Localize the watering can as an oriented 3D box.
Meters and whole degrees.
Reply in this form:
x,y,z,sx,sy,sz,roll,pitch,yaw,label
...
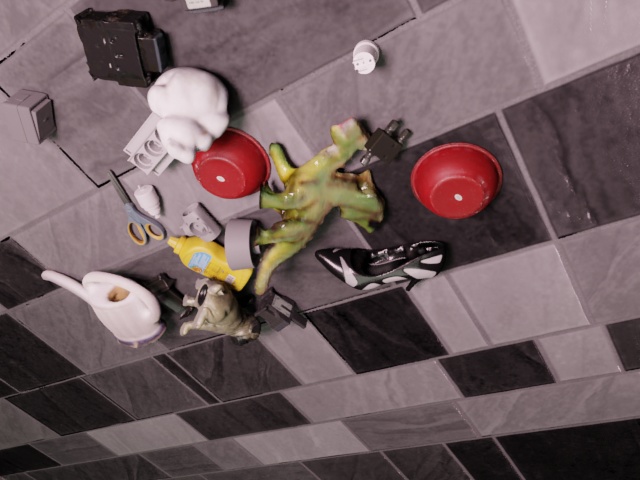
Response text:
x,y,z,sx,sy,sz,roll,pitch,yaw,label
-0.521,0.158,1.279,0.348,0.106,0.219,5,132,26,watering can

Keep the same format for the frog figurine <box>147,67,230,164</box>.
x,y,z,sx,sy,sz,roll,pitch,yaw,label
-0.221,-0.208,0.848,0.137,0.163,0.120,30,129,-14,frog figurine

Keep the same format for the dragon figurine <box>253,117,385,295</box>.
x,y,z,sx,sy,sz,roll,pitch,yaw,label
0.003,-0.049,0.968,0.243,0.125,0.401,5,126,-5,dragon figurine
